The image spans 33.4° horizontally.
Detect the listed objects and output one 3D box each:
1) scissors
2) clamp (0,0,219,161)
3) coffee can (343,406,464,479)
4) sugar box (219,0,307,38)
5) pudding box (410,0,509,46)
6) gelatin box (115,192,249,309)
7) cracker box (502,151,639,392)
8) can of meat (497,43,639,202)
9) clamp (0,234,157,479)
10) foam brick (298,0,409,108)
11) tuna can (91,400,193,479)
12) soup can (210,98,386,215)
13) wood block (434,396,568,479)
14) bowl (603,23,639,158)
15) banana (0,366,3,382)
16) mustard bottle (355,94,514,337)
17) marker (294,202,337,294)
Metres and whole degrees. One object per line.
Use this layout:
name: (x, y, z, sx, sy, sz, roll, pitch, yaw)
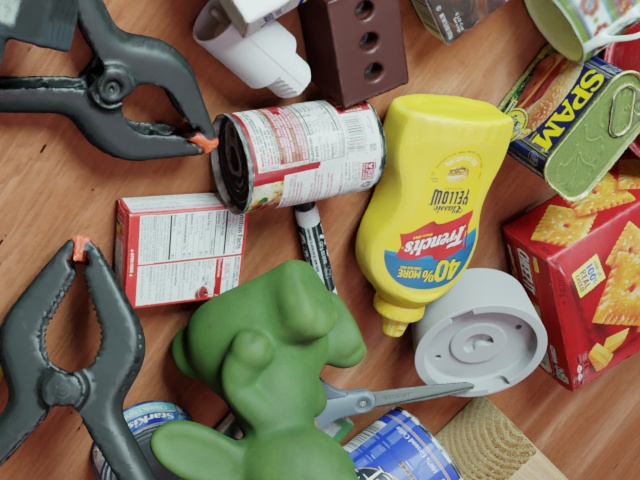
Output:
scissors: (0.021, 0.114, 0.844, 0.201, 0.016, 0.096, -20, 112, -8)
clamp: (-0.141, -0.092, 0.649, 0.120, 0.039, 0.171, -44, 123, 9)
coffee can: (0.038, 0.220, 0.882, 0.140, 0.103, 0.103, -35, 129, -17)
sugar box: (0.004, -0.205, 0.634, 0.176, 0.048, 0.093, -32, 92, -6)
pudding box: (0.092, -0.203, 0.713, 0.090, 0.039, 0.113, -36, 129, -5)
gelatin box: (-0.096, 0.006, 0.738, 0.089, 0.030, 0.073, -6, 119, -26)
cracker box: (0.273, 0.012, 0.924, 0.213, 0.072, 0.164, -29, 129, -12)
can of meat: (0.186, -0.093, 0.803, 0.057, 0.084, 0.102, 32, 99, -39)
clamp: (-0.155, 0.104, 0.695, 0.164, 0.036, 0.210, 12, 83, -4)
foam brick: (0.021, -0.138, 0.703, 0.053, 0.051, 0.078, -24, 127, -16)
tuna can: (-0.129, 0.165, 0.813, 0.086, 0.034, 0.086, -14, 124, -22)
soup can: (-0.015, -0.059, 0.720, 0.102, 0.069, 0.068, -12, 123, -24)
wood block: (0.189, 0.244, 1.005, 0.091, 0.090, 0.206, -45, 130, 1)
bowl: (0.303, -0.130, 0.826, 0.162, 0.055, 0.162, -2, 96, -17)
banana: (-0.238, 0.152, 0.741, 0.069, 0.037, 0.198, -2, 119, -28)
mustard bottle: (0.077, -0.012, 0.807, 0.096, 0.058, 0.192, -1, 119, -30)
marker: (-0.005, 0.001, 0.794, 0.020, 0.020, 0.121, -24, 127, -15)
